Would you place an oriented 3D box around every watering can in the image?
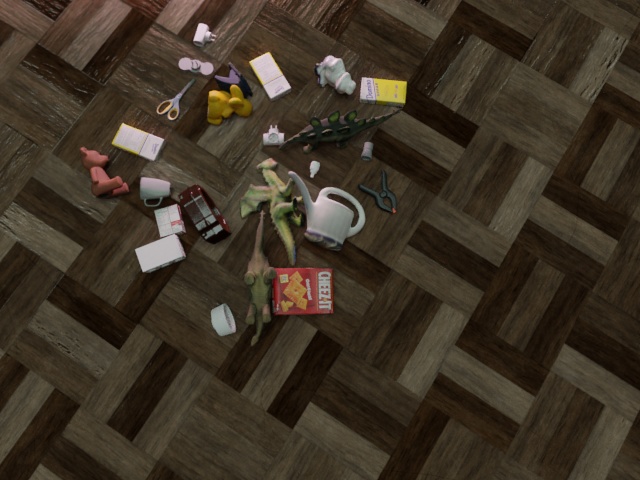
[{"bbox_3d":[0.006,-0.094,1.865,0.345,0.104,0.226,24,80,-21],"label":"watering can"}]

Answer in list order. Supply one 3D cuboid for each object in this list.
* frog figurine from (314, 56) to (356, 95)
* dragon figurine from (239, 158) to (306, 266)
[{"bbox_3d":[0.073,-0.633,1.982,0.160,0.134,0.125,20,51,21],"label":"frog figurine"},{"bbox_3d":[-0.184,-0.116,1.914,0.243,0.121,0.415,2,77,17],"label":"dragon figurine"}]
